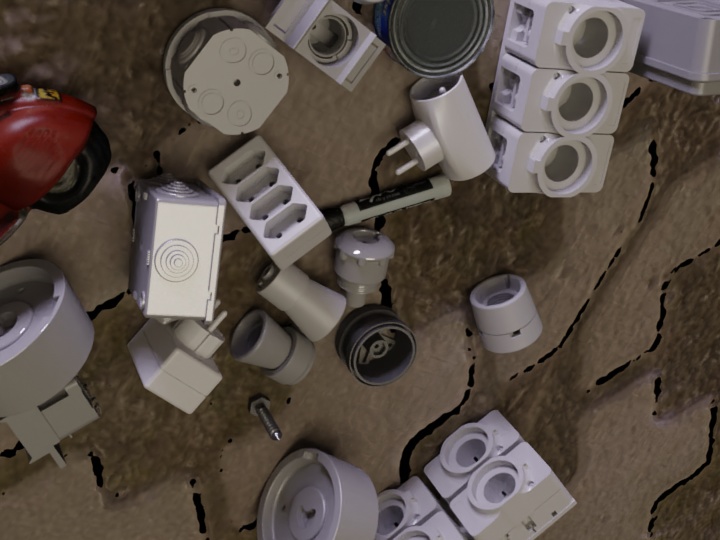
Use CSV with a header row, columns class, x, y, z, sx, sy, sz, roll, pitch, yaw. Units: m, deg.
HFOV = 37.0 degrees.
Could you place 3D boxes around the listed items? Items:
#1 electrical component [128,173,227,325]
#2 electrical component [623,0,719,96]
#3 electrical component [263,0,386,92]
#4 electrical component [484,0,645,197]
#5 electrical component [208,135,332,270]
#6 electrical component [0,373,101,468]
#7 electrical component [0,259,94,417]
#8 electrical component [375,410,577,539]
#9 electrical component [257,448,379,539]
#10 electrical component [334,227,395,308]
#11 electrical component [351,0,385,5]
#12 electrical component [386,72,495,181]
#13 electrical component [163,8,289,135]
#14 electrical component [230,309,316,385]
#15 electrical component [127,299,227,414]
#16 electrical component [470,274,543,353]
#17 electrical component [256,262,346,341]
class,x,y,z,sx,sy,sz,roll,pitch,yaw
electrical component,-0.131,-0.016,0.757,0.048,0.100,0.099,4,102,-21
electrical component,0.262,-0.178,0.844,0.078,0.113,0.057,-8,115,-21
electrical component,-0.028,-0.166,0.748,0.081,0.064,0.042,33,98,-34
electrical component,0.159,-0.138,0.848,0.089,0.061,0.150,-2,116,-24
electrical component,-0.062,-0.043,0.795,0.047,0.083,0.075,-37,162,-3
electrical component,-0.233,0.103,0.806,0.064,0.042,0.081,-29,124,-10
electrical component,-0.236,0.052,0.742,0.108,0.108,0.060,-33,130,-6
electrical component,0.085,0.223,0.973,0.186,0.105,0.060,-39,124,-2
electrical component,-0.031,0.211,0.917,0.060,0.108,0.108,23,104,-38
electrical component,0.000,0.000,0.859,0.048,0.048,0.062,-3,123,-23
electrical component,0.001,-0.211,0.743,0.066,0.055,0.048,-37,124,-3
electrical component,0.057,-0.103,0.831,0.079,0.044,0.077,-33,124,-6
electrical component,-0.092,-0.136,0.742,0.080,0.051,0.080,-10,119,-19
electrical component,-0.069,0.062,0.858,0.055,0.045,0.045,33,99,-34
electrical component,-0.129,0.055,0.814,0.076,0.065,0.047,-48,124,4
electrical component,0.125,0.036,0.928,0.055,0.055,0.047,-27,120,-10
electrical component,-0.049,0.020,0.844,0.065,0.044,0.044,39,95,-21
